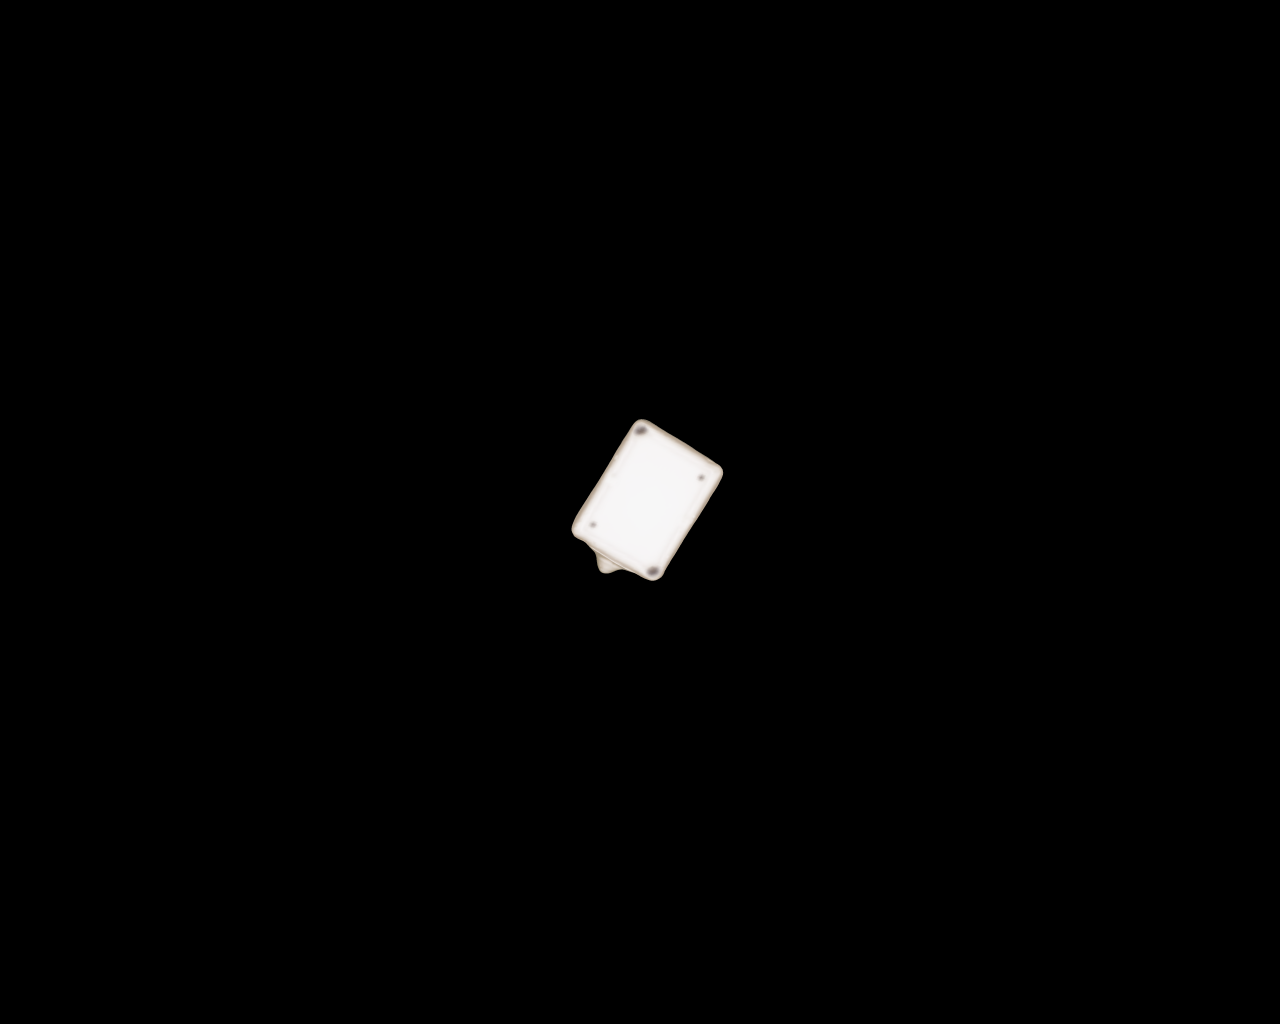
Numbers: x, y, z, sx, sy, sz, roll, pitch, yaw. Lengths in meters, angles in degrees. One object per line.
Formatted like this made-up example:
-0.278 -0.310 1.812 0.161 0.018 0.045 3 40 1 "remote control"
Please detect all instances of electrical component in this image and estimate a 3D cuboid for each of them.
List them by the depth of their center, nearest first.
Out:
0.001 -0.003 0.650 0.062 0.096 0.061 32 4 -2 "electrical component"
